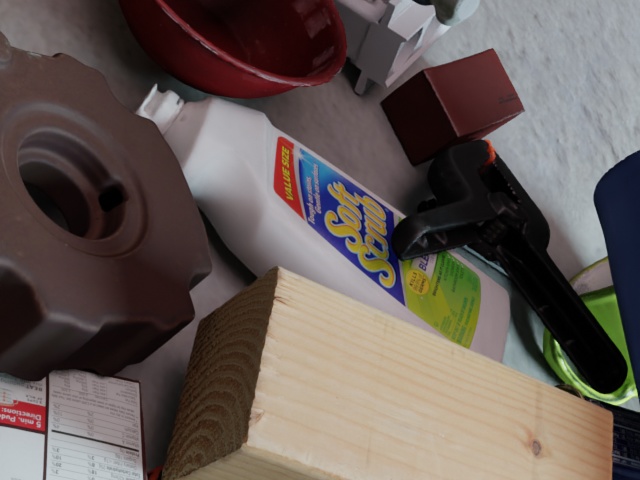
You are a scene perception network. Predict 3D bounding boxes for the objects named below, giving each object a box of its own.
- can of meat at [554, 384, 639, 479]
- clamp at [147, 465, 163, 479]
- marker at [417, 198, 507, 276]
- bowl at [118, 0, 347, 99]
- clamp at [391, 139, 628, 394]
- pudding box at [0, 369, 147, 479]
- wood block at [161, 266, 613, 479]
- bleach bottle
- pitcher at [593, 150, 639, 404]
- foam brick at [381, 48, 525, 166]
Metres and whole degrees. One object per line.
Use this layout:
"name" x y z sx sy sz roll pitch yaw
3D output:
"can of meat" 0.151 0.131 0.644 0.083 0.102 0.057 19 59 -29
"clamp" -0.066 0.193 0.503 0.120 0.039 0.171 -3 69 -52
"marker" 0.116 0.007 0.730 0.121 0.020 0.020 31 55 -20
"bowl" -0.063 -0.138 0.635 0.162 0.055 0.162 27 39 -25
"clamp" 0.102 -0.010 0.660 0.164 0.036 0.210 31 27 -23
"pudding box" -0.125 0.107 0.483 0.089 0.039 0.113 19 39 -28
"wood block" 0.039 0.103 0.532 0.205 0.090 0.090 25 57 -22
"bleach bottle" -0.004 0.001 0.620 0.250 0.068 0.102 36 41 -14
"pitcher" 0.230 0.063 0.586 0.149 0.145 0.243 6 63 -16
"foam brick" 0.092 -0.092 0.739 0.078 0.051 0.053 -22 84 -39
